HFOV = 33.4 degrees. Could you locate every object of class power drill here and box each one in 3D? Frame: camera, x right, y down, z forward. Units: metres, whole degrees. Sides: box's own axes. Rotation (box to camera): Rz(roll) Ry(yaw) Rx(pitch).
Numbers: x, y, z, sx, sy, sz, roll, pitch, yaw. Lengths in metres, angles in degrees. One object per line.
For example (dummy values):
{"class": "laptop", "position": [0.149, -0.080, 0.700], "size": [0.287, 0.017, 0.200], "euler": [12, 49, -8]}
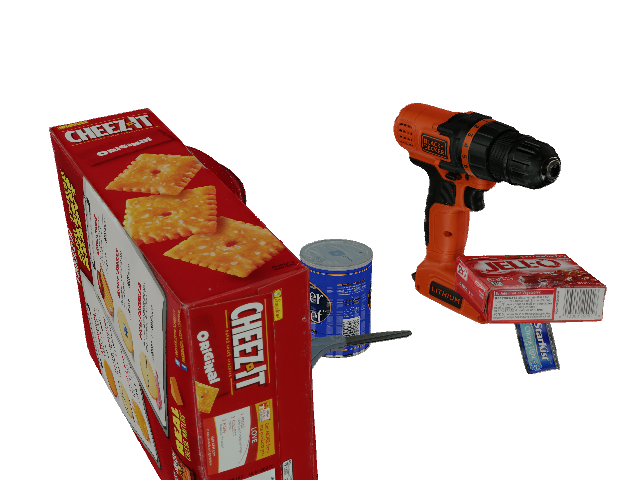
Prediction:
{"class": "power drill", "position": [0.141, -0.023, 0.965], "size": [0.057, 0.188, 0.185], "euler": [-19, 29, -30]}

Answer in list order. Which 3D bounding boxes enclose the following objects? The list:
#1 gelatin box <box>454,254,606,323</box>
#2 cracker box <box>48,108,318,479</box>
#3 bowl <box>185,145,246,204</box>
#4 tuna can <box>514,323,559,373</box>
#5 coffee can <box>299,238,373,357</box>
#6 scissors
{"class": "gelatin box", "position": [0.150, 0.033, 0.771], "size": [0.089, 0.030, 0.073], "euler": [0, 17, -11]}
{"class": "cracker box", "position": [-0.078, 0.041, 0.591], "size": [0.072, 0.164, 0.214], "euler": [-16, 34, -22]}
{"class": "bowl", "position": [-0.155, -0.043, 1.021], "size": [0.162, 0.162, 0.055], "euler": [0, -43, 13]}
{"class": "tuna can", "position": [0.218, 0.092, 1.085], "size": [0.034, 0.086, 0.086], "euler": [-13, -3, 12]}
{"class": "coffee can", "position": [0.022, 0.081, 1.511], "size": [0.103, 0.140, 0.103], "euler": [0, 21, 0]}
{"class": "scissors", "position": [0.014, 0.126, 1.210], "size": [0.201, 0.016, 0.096], "euler": [1, 25, -8]}
